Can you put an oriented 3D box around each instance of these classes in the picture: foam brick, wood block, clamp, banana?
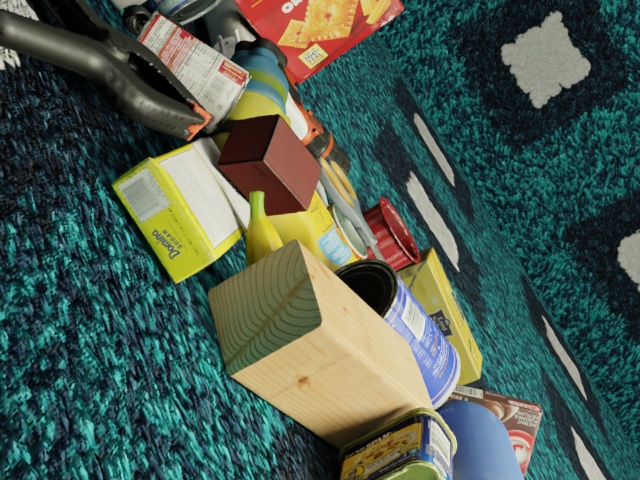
[{"bbox_3d":[-0.043,-0.065,0.937,0.078,0.053,0.051,50,47,-42],"label":"foam brick"},{"bbox_3d":[0.006,0.100,0.906,0.205,0.091,0.090,44,21,-47],"label":"wood block"},{"bbox_3d":[-0.175,-0.143,0.839,0.209,0.036,0.164,40,24,-23],"label":"clamp"},{"bbox_3d":[-0.143,-0.172,1.055,0.171,0.039,0.120,-54,126,-77],"label":"clamp"},{"bbox_3d":[-0.031,0.039,0.947,0.198,0.037,0.069,70,33,-55],"label":"banana"}]

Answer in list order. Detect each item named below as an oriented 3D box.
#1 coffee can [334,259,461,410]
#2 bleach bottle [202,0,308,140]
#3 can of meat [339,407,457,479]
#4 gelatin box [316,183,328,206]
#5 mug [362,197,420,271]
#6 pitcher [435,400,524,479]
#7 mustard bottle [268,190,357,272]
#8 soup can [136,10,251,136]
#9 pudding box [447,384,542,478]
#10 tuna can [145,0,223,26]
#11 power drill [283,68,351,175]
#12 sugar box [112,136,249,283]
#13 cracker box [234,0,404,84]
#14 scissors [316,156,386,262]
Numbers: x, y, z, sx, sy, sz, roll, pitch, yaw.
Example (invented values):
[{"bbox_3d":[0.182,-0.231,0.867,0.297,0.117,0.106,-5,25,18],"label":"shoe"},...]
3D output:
[{"bbox_3d":[0.065,0.101,1.069,0.140,0.103,0.103,51,17,-37],"label":"coffee can"},{"bbox_3d":[-0.089,-0.216,1.279,0.102,0.068,0.251,47,16,-45],"label":"bleach bottle"},{"bbox_3d":[0.062,0.196,0.881,0.057,0.102,0.084,55,17,-13],"label":"can of meat"},{"bbox_3d":[-0.023,-0.069,1.271,0.073,0.030,0.089,50,17,-35],"label":"gelatin box"},{"bbox_3d":[0.065,0.002,1.318,0.093,0.081,0.117,54,16,-20],"label":"mug"},{"bbox_3d":[0.145,0.246,0.993,0.149,0.145,0.242,58,12,-10],"label":"pitcher"},{"bbox_3d":[-0.008,0.002,1.119,0.191,0.058,0.096,58,18,-5],"label":"mustard bottle"},{"bbox_3d":[-0.120,-0.147,0.946,0.102,0.069,0.068,32,21,-11],"label":"soup can"},{"bbox_3d":[0.175,0.210,1.155,0.039,0.113,0.090,-42,145,-76],"label":"pudding box"},{"bbox_3d":[-0.141,-0.259,1.135,0.034,0.086,0.086,61,14,-1],"label":"tuna can"},{"bbox_3d":[-0.031,-0.181,1.410,0.184,0.057,0.188,41,23,-50],"label":"power drill"},{"bbox_3d":[-0.105,-0.030,0.883,0.093,0.048,0.176,58,11,-4],"label":"sugar box"},{"bbox_3d":[-0.013,-0.301,1.246,0.072,0.164,0.213,61,9,34],"label":"cracker box"},{"bbox_3d":[0.051,-0.015,1.220,0.201,0.016,0.096,55,15,-16],"label":"scissors"}]
